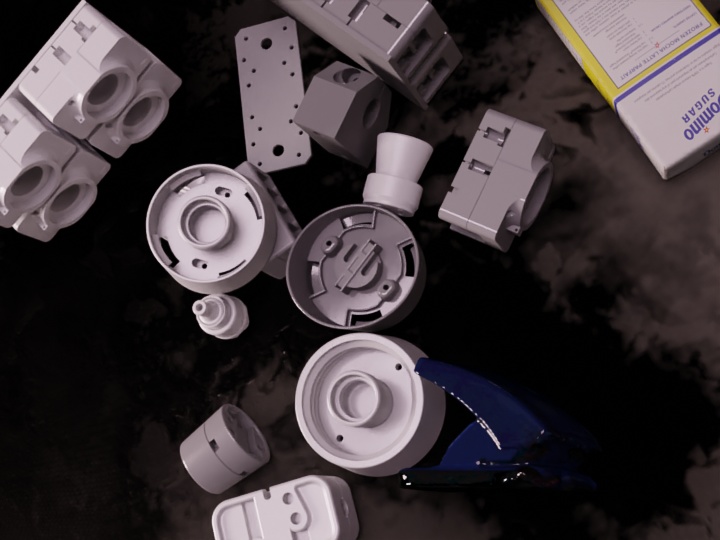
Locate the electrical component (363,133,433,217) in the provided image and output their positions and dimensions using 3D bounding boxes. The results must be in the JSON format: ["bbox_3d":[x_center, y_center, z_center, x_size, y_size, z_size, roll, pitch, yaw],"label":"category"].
[{"bbox_3d":[0.029,-0.073,0.834,0.045,0.045,0.055,12,83,20],"label":"electrical component"}]

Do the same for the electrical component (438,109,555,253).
[{"bbox_3d":[0.107,-0.065,0.802,0.056,0.050,0.089,24,87,22],"label":"electrical component"}]

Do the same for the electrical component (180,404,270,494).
[{"bbox_3d":[-0.105,0.139,0.829,0.047,0.055,0.055,-39,70,11],"label":"electrical component"}]

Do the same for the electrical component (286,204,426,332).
[{"bbox_3d":[0.000,0.000,0.817,0.099,0.064,0.099,-4,78,18],"label":"electrical component"}]

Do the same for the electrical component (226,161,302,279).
[{"bbox_3d":[-0.092,-0.029,0.863,0.076,0.047,0.083,-35,70,9],"label":"electrical component"}]

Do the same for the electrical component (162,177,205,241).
[{"bbox_3d":[-0.141,-0.051,0.887,0.048,0.048,0.062,24,80,21],"label":"electrical component"}]

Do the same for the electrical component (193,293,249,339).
[{"bbox_3d":[-0.113,0.034,0.849,0.035,0.061,0.035,-4,78,18],"label":"electrical component"}]

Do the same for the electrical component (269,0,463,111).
[{"bbox_3d":[-0.013,-0.215,0.844,0.186,0.105,0.060,39,92,21],"label":"electrical component"}]

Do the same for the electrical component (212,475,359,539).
[{"bbox_3d":[-0.053,0.188,0.798,0.095,0.059,0.053,-19,73,14],"label":"electrical component"}]

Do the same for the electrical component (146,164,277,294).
[{"bbox_3d":[-0.114,-0.032,0.822,0.099,0.064,0.099,-1,83,5],"label":"electrical component"}]

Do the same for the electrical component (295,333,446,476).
[{"bbox_3d":[0.004,0.097,0.797,0.108,0.060,0.108,-4,77,18],"label":"electrical component"}]

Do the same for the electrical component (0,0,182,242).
[{"bbox_3d":[-0.245,-0.117,0.901,0.060,0.105,0.186,42,94,21],"label":"electrical component"}]
